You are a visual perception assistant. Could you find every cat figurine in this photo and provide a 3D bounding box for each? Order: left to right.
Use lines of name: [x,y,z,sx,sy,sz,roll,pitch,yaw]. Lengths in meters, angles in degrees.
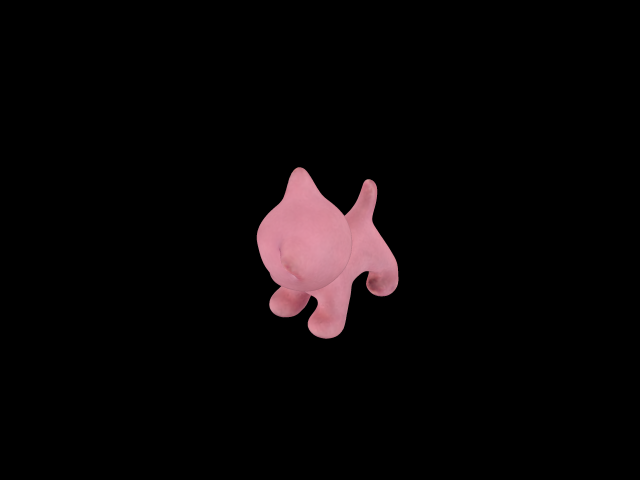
cat figurine: [0.004,0.001,0.400,0.067,0.118,0.128,24,41,31]
